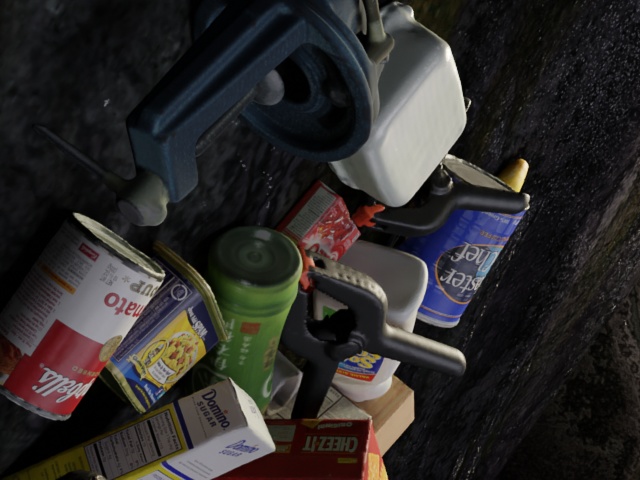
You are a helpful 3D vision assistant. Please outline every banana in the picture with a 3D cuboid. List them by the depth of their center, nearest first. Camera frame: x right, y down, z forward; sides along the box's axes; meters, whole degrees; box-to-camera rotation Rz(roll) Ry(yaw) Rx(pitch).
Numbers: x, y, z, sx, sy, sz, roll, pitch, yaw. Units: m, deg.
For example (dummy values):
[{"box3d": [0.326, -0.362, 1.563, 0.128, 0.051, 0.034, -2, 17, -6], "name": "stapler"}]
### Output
[{"box3d": [0.180, -0.007, 1.244, 0.198, 0.037, 0.069, -61, 175, 21], "name": "banana"}]

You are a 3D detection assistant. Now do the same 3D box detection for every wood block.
[{"box3d": [0.004, 0.228, 1.161, 0.206, 0.090, 0.091, -45, 157, -18], "name": "wood block"}]

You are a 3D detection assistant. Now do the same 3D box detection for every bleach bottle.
[{"box3d": [0.046, 0.095, 1.031, 0.251, 0.103, 0.068, 87, 24, -58], "name": "bleach bottle"}]

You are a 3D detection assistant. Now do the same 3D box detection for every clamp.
[{"box3d": [0.030, 0.079, 0.888, 0.164, 0.036, 0.210, -18, 134, 3], "name": "clamp"}, {"box3d": [0.107, -0.044, 0.943, 0.171, 0.120, 0.039, -37, 171, -27], "name": "clamp"}]

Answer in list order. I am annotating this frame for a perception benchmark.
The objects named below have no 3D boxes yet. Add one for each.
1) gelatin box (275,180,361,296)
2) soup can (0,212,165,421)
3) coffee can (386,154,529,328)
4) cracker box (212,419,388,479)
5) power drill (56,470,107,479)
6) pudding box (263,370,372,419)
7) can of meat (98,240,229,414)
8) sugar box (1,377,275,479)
[{"box3d": [-0.006, 0.001, 0.884, 0.073, 0.030, 0.089, -49, 157, -8], "name": "gelatin box"}, {"box3d": [-0.145, 0.043, 0.619, 0.102, 0.069, 0.068, -55, 158, 1], "name": "soup can"}, {"box3d": [0.125, 0.000, 1.048, 0.102, 0.103, 0.140, -6, 129, -61], "name": "coffee can"}, {"box3d": [-0.017, 0.252, 0.973, 0.072, 0.164, 0.213, -76, 158, -45], "name": "cracker box"}, {"box3d": [-0.172, 0.220, 0.721, 0.185, 0.057, 0.187, -30, 144, 16], "name": "power drill"}, {"box3d": [-0.017, 0.192, 1.066, 0.113, 0.090, 0.039, -38, 152, -32], "name": "pudding box"}, {"box3d": [-0.115, 0.063, 0.723, 0.084, 0.057, 0.102, -44, 156, -18], "name": "can of meat"}, {"box3d": [-0.127, 0.161, 0.767, 0.176, 0.048, 0.093, -26, 156, -1], "name": "sugar box"}]
